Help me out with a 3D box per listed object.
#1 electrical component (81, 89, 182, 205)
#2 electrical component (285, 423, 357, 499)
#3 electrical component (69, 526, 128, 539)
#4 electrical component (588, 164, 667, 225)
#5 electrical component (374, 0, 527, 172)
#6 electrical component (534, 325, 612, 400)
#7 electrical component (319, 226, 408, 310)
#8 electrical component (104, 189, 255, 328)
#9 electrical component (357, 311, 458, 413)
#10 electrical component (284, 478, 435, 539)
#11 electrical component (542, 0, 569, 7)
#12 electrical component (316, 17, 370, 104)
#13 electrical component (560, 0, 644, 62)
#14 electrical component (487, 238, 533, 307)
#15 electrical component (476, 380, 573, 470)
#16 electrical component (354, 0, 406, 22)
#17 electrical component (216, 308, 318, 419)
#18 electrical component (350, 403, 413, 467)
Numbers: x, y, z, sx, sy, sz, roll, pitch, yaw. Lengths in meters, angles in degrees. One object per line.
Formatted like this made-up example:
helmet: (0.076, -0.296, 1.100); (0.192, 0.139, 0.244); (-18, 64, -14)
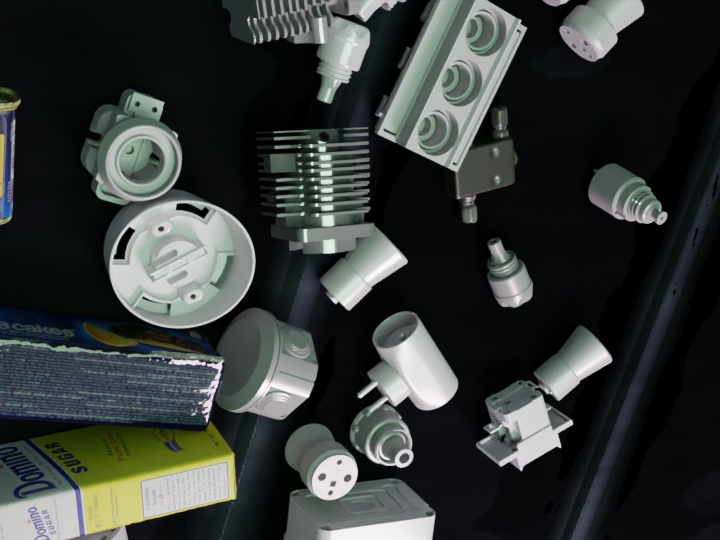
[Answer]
electrical component: (-0.156, -0.080, 0.739); (0.058, 0.057, 0.078); (16, 101, -30)
electrical component: (-0.032, 0.159, 0.891); (0.045, 0.055, 0.045); (-9, 112, -24)
electrical component: (-0.204, 0.216, 0.827); (0.055, 0.055, 0.047); (-20, 120, -19)
electrical component: (0.234, -0.062, 0.933); (0.040, 0.078, 0.040); (-19, 128, -26)
electrical component: (0.063, -0.147, 0.820); (0.079, 0.063, 0.121); (21, 98, -31)
electrical component: (0.193, 0.088, 0.987); (0.065, 0.044, 0.044); (-41, 121, -2)
electrical component: (0.000, 0.000, 0.858); (0.065, 0.044, 0.044); (-44, 122, 0)
electrical component: (-0.133, -0.009, 0.772); (0.099, 0.064, 0.099); (-10, 113, -23)
electrical component: (0.033, 0.087, 0.904); (0.079, 0.044, 0.077); (-39, 121, -9)
electrical component: (-0.001, 0.225, 0.919); (0.113, 0.078, 0.057); (-1, 106, -26)
electrical component: (0.164, -0.241, 0.847); (0.055, 0.045, 0.045); (-41, 121, -7)
electrical component: (-0.017, -0.154, 0.795); (0.035, 0.035, 0.061); (13, 105, -30)
electrical component: (0.197, -0.204, 0.877); (0.055, 0.045, 0.045); (-47, 122, -3)
electrical component: (0.125, 0.000, 0.924); (0.035, 0.035, 0.061); (-32, 117, -13)
electrical component: (0.147, 0.139, 0.982); (0.081, 0.042, 0.063); (-27, 117, -17)
electrical component: (0.017, -0.210, 0.785); (0.043, 0.043, 0.062); (40, 90, -32)
electrical component: (-0.074, 0.073, 0.825); (0.051, 0.080, 0.080); (23, 97, -37)
electrical component: (0.023, 0.145, 0.910); (0.048, 0.062, 0.048); (-9, 113, -24)
